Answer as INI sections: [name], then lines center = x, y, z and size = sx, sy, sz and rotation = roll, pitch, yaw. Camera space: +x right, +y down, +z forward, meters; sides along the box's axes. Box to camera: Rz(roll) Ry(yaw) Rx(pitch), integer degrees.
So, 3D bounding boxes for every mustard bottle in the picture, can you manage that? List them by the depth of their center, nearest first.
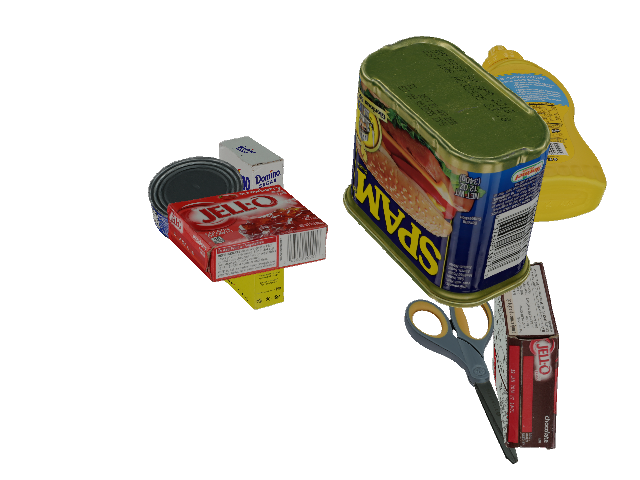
[mustard bottle]
center = 0.177, -0.104, 0.937
size = 0.096, 0.191, 0.058
rotation = -4, -40, -6

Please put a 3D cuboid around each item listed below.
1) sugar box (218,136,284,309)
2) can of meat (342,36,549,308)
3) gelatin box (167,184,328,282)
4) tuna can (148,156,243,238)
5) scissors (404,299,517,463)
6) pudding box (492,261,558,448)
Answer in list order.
[sugar box]
center = -0.079, -0.020, 1.212
size = 0.048, 0.176, 0.093
rotation = -15, 27, -25
[can of meat]
center = 0.057, -0.034, 0.495
size = 0.057, 0.084, 0.102
rotation = -22, 48, -24
[gelatin box]
center = -0.051, -0.007, 0.728
size = 0.089, 0.030, 0.073
rotation = -11, 30, -27
[tuna can]
center = -0.111, -0.036, 0.968
size = 0.086, 0.086, 0.034
rotation = -1, -45, 1
[scissors]
center = 0.127, 0.118, 0.989
size = 0.096, 0.016, 0.201
rotation = 4, 44, 0
[pudding box]
center = 0.145, 0.079, 0.755
size = 0.039, 0.090, 0.113
rotation = -1, 25, 4
